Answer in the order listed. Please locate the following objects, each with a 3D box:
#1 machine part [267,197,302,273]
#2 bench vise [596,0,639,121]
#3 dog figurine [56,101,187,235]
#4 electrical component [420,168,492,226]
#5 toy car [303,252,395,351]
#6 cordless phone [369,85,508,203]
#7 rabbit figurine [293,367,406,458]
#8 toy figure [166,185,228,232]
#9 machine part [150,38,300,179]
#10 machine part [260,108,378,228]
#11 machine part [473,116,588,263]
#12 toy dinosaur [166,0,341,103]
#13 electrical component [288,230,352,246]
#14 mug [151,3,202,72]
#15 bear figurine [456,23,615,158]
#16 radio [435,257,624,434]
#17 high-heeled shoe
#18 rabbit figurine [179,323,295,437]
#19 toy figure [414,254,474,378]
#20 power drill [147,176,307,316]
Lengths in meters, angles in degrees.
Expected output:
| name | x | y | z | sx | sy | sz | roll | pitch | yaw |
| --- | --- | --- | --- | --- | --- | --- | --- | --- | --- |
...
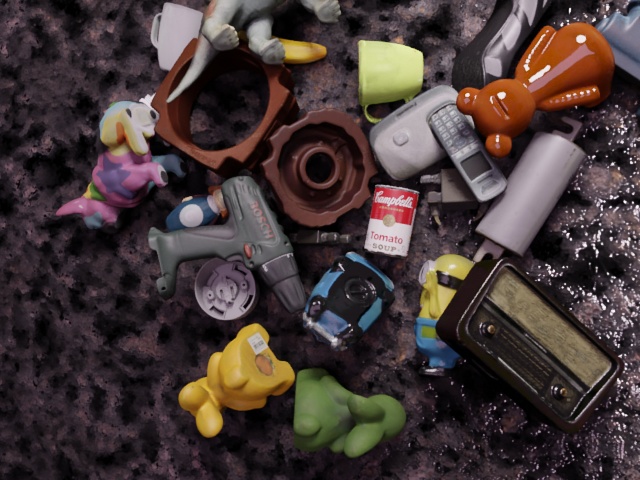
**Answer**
| name | x | y | z | sx | sy | sz | roll | pitch | yaw |
| --- | --- | --- | --- | --- | --- | --- | --- | --- | --- |
| machine part | -0.079 | 0.004 | 0.878 | 0.084 | 0.039 | 0.139 | -26 | 81 | 6 |
| bench vise | 0.496 | -0.268 | 0.704 | 0.224 | 0.129 | 0.240 | 38 | 105 | 13 |
| dog figurine | -0.354 | -0.112 | 0.905 | 0.219 | 0.108 | 0.191 | -21 | 109 | 16 |
| electrical component | 0.206 | -0.066 | 0.810 | 0.102 | 0.045 | 0.078 | -8 | 58 | 11 |
| toy car | 0.034 | 0.105 | 0.811 | 0.109 | 0.162 | 0.103 | 36 | 141 | 5 |
| cordless phone | 0.171 | -0.116 | 0.783 | 0.147 | 0.088 | 0.184 | -32 | 74 | 11 |
| rabbit figurine | 0.047 | 0.254 | 0.797 | 0.170 | 0.159 | 0.121 | 1 | 79 | -1 |
| toy figure | -0.181 | -0.054 | 0.896 | 0.154 | 0.058 | 0.064 | -28 | 120 | 10 |
| machine part | -0.150 | -0.213 | 0.866 | 0.202 | 0.087 | 0.201 | 32 | 89 | 13 |
| machine part | -0.003 | -0.109 | 0.819 | 0.179 | 0.056 | 0.179 | -2 | 98 | -15 |
| machine part | 0.300 | -0.064 | 0.768 | 0.079 | 0.079 | 0.243 | 33 | 95 | 12 |
| toy dinosaur | -0.086 | -0.370 | 0.800 | 0.405 | 0.131 | 0.192 | -29 | 52 | -1 |
| electrical component | -0.002 | -0.003 | 0.846 | 0.094 | 0.063 | 0.021 | -1 | 85 | 33 |
| mug | -0.243 | -0.335 | 0.907 | 0.110 | 0.081 | 0.107 | 18 | 100 | 16 |
| bear figurine | 0.292 | -0.197 | 0.732 | 0.196 | 0.132 | 0.120 | -38 | 78 | 13 |
| radio | 0.279 | 0.143 | 0.728 | 0.229 | 0.073 | 0.131 | 41 | 79 | -3 |
| high-heeled shoe | 0.281 | -0.272 | 0.798 | 0.145 | 0.086 | 0.248 | -7 | 107 | -18 |
| rabbit figurine | -0.147 | 0.238 | 0.845 | 0.173 | 0.162 | 0.122 | -35 | 94 | 28 |
| toy figure | 0.185 | 0.111 | 0.790 | 0.089 | 0.082 | 0.180 | 5 | 82 | -6 |
| power drill | -0.145 | 0.028 | 0.815 | 0.207 | 0.086 | 0.232 | -17 | 82 | 0 |
